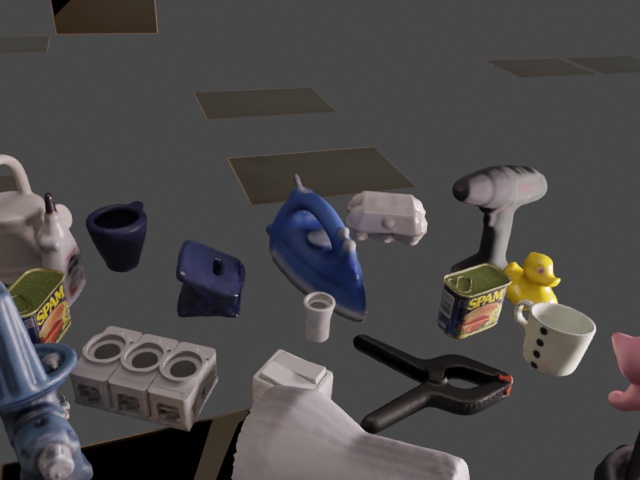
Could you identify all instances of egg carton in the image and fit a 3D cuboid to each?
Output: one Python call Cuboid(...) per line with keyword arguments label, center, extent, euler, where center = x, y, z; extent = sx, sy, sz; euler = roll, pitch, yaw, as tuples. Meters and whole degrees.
Cuboid(label="egg carton", center=(0.123, -0.041, 1.072), extent=(0.150, 0.069, 0.107), euler=(5, 32, 0))

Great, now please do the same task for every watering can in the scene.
Cuboid(label="watering can", center=(-0.462, -0.037, 0.873), extent=(0.173, 0.194, 0.100), euler=(-1, 32, -8))

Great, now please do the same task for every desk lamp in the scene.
Cuboid(label="desk lamp", center=(0.033, 0.236, 0.475), extent=(0.202, 0.214, 0.118), euler=(16, 34, 18))

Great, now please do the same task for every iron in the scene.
Cuboid(label="iron", center=(0.008, 0.003, 0.917), extent=(0.119, 0.141, 0.257), euler=(-14, 36, -27))

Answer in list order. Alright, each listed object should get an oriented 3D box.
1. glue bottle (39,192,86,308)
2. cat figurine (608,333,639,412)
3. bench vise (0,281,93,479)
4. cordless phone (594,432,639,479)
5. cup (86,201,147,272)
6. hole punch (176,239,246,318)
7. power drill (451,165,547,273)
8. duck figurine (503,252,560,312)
Cuboid(label="glue bottle", center=(-0.377, 0.011, 0.827), extent=(0.037, 0.173, 0.078), euler=(2, 32, -4))
Cuboid(label="cat figurine", center=(0.417, 0.175, 0.713), extent=(0.067, 0.118, 0.127), euler=(-5, 33, -15))
Cuboid(label="bench vise", center=(-0.291, 0.140, 0.583), extent=(0.206, 0.220, 0.122), euler=(22, 36, 26))
Cuboid(label="cordless phone", center=(0.362, 0.221, 0.568), extent=(0.148, 0.185, 0.094), euler=(-7, 33, -17))
Cuboid(label="cup", center=(-0.319, -0.004, 0.933), extent=(0.091, 0.095, 0.118), euler=(10, 32, 9))
Cuboid(label="hole punch", center=(-0.163, 0.055, 0.861), extent=(0.101, 0.091, 0.108), euler=(0, 32, -6))
Cuboid(label="power drill", center=(0.281, -0.029, 0.939), extent=(0.230, 0.208, 0.075), euler=(-23, 40, -36))
Cuboid(label="duck figurine", center=(0.342, 0.059, 0.922), extent=(0.078, 0.086, 0.104), euler=(-13, 35, -25))
